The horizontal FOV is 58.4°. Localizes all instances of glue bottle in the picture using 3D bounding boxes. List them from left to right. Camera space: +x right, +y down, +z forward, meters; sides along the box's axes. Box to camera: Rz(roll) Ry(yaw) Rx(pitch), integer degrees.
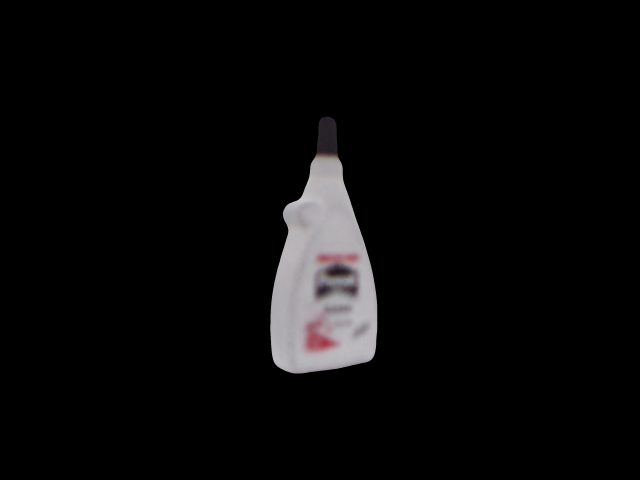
[{"bbox_3d":[0.004,0.001,0.400,0.078,0.173,0.037,-2,3,-35],"label":"glue bottle"}]
